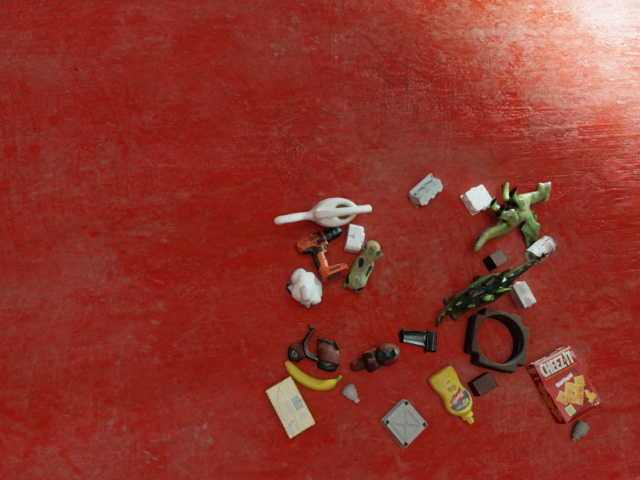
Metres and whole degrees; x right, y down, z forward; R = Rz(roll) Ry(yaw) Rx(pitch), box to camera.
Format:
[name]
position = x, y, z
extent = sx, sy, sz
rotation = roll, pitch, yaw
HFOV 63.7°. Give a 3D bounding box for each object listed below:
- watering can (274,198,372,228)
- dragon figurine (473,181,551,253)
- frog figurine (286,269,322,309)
[watering can]
position = 0.006, -0.092, 1.823
extent = 0.348, 0.224, 0.104
rotation = -7, 92, -8
[dragon figurine]
position = 0.746, -0.067, 1.945
extent = 0.241, 0.122, 0.413
rotation = 37, 80, -17
[frog figurine]
position = -0.048, 0.160, 1.759
extent = 0.123, 0.157, 0.139
rotation = -24, 77, -15
